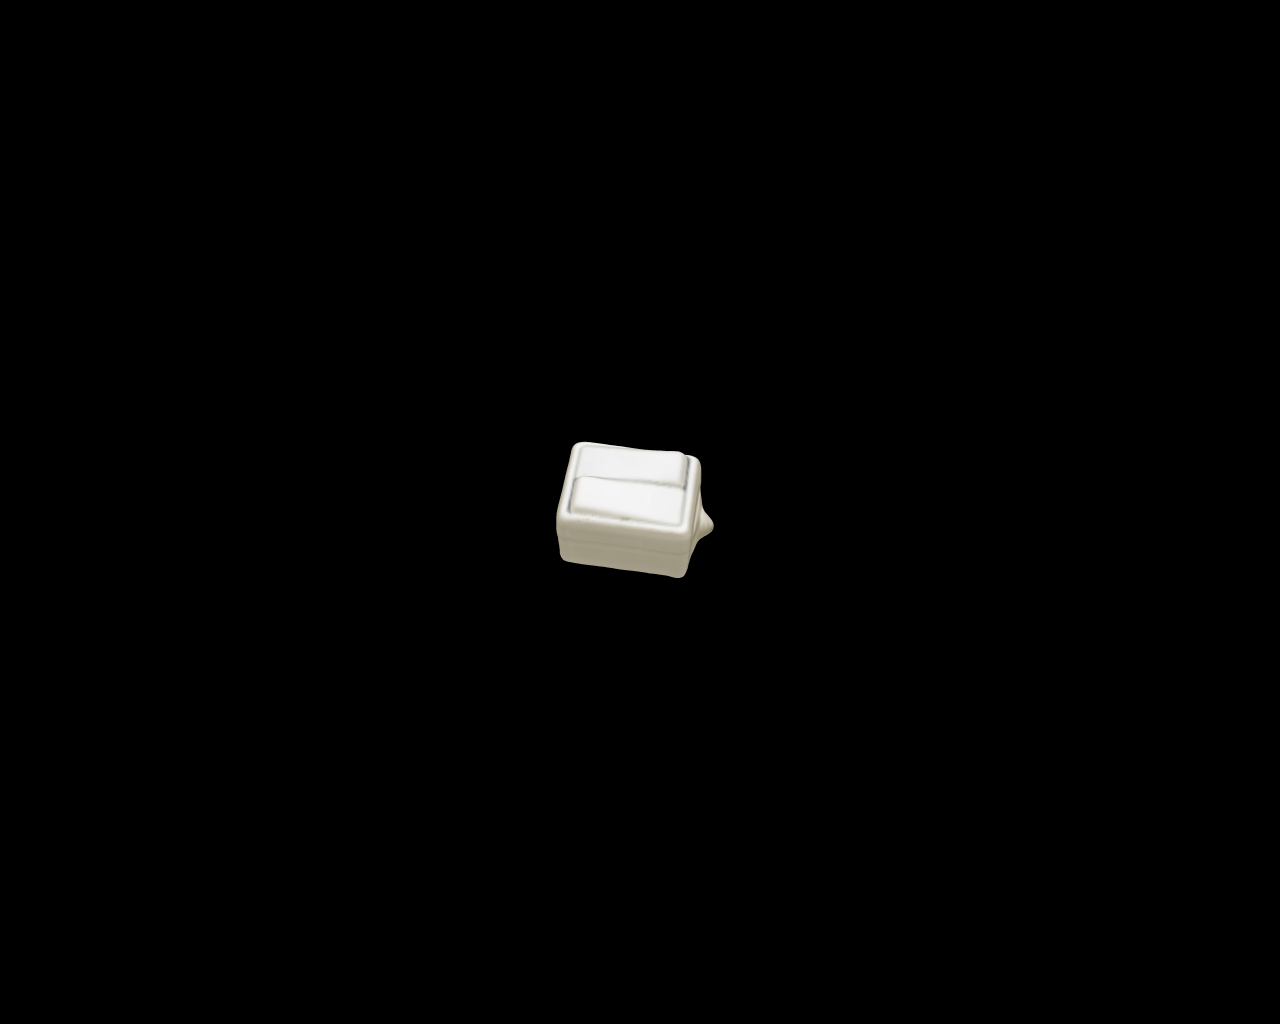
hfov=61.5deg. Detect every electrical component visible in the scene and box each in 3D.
[{"bbox_3d":[0.001,-0.003,0.650,0.096,0.062,0.061,8,-33,5],"label":"electrical component"}]
